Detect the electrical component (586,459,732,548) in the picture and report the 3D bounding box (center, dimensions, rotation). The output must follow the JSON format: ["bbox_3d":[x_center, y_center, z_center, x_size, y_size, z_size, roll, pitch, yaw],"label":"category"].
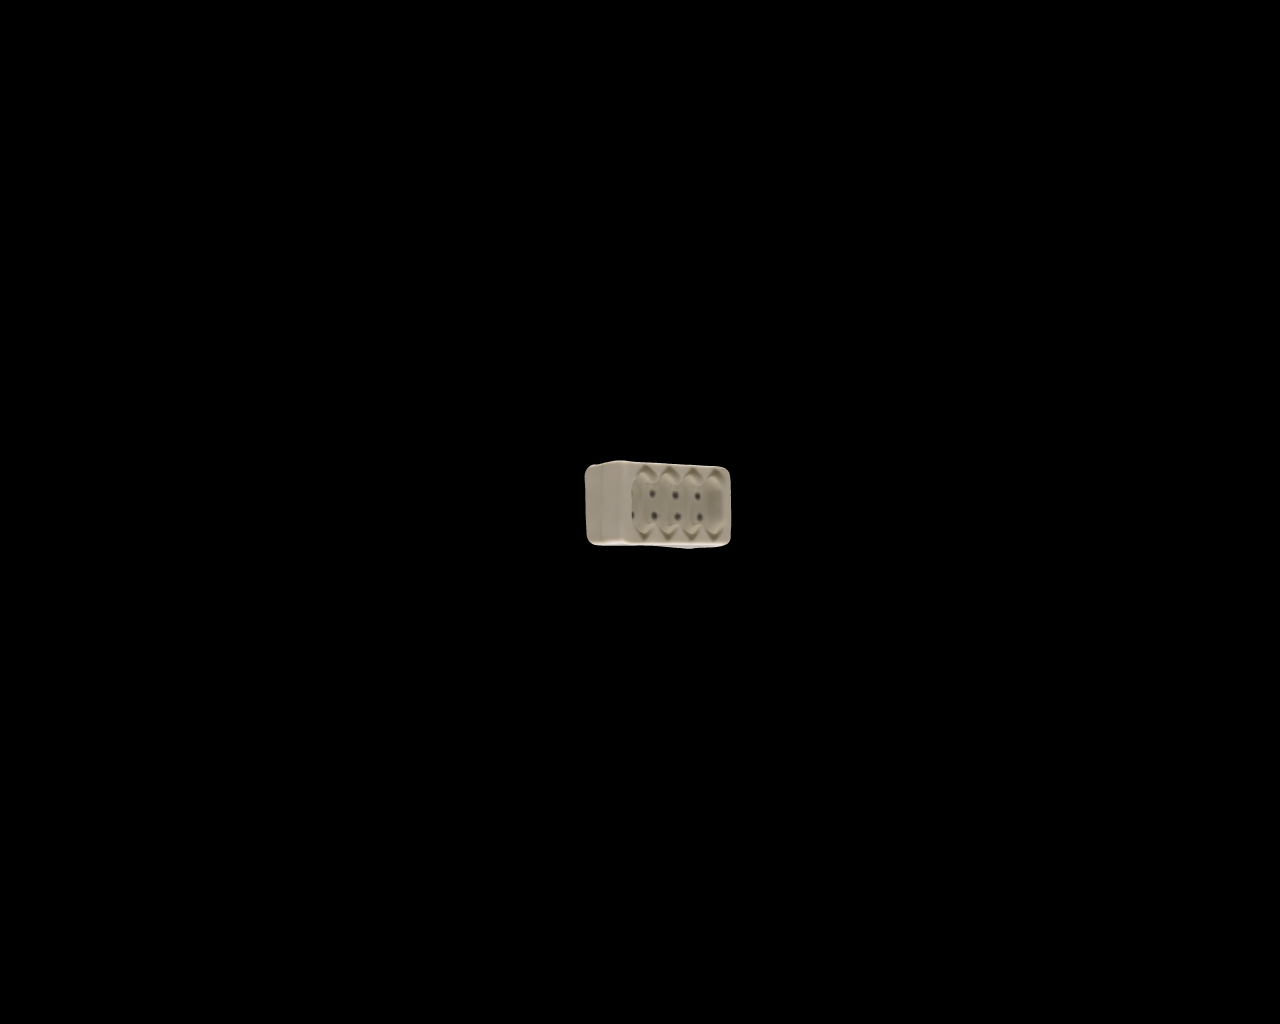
[{"bbox_3d":[0.001,-0.003,0.650,0.083,0.047,0.075,3,-5,-37],"label":"electrical component"}]
